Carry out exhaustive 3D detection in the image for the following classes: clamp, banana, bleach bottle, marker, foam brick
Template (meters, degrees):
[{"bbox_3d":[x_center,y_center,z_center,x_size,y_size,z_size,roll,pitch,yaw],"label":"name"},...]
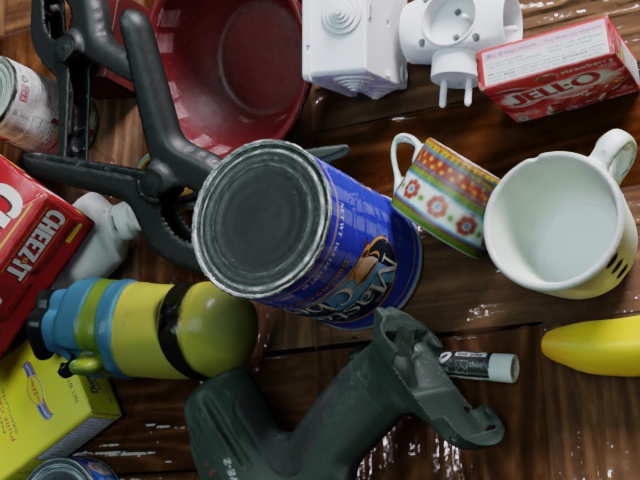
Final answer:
[{"bbox_3d":[-0.196,-0.142,0.861,0.120,0.039,0.171,-42,64,19],"label":"clamp"},{"bbox_3d":[0.230,0.040,0.639,0.198,0.037,0.069,-33,46,17],"label":"banana"},{"bbox_3d":[-0.256,0.015,0.906,0.251,0.068,0.102,-21,67,21],"label":"bleach bottle"},{"bbox_3d":[-0.126,-0.043,0.801,0.165,0.036,0.210,-40,87,30],"label":"clamp"},{"bbox_3d":[0.075,0.083,0.724,0.121,0.020,0.020,1,78,30],"label":"marker"},{"bbox_3d":[-0.181,-0.166,0.911,0.051,0.052,0.078,3,79,30],"label":"foam brick"}]

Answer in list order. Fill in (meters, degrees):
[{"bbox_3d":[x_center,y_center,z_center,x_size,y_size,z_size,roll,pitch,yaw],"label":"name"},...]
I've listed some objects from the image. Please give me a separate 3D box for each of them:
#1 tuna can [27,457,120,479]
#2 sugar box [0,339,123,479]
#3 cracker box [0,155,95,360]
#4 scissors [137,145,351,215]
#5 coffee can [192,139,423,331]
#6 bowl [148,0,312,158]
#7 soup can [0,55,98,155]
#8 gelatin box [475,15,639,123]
[{"bbox_3d":[-0.196,0.213,0.837,0.086,0.033,0.086,-8,74,27],"label":"tuna can"},{"bbox_3d":[-0.251,0.151,0.877,0.176,0.048,0.093,-37,62,16],"label":"sugar box"},{"bbox_3d":[-0.310,-0.006,0.862,0.214,0.072,0.164,32,86,32],"label":"cracker box"},{"bbox_3d":[-0.058,-0.030,0.800,0.202,0.016,0.096,7,114,34],"label":"scissors"},{"bbox_3d":[-0.005,0.001,0.718,0.103,0.140,0.103,-8,74,28],"label":"coffee can"},{"bbox_3d":[-0.059,-0.139,0.817,0.162,0.055,0.162,8,104,33],"label":"bowl"},{"bbox_3d":[-0.248,-0.109,0.906,0.069,0.102,0.068,-7,74,28],"label":"soup can"},{"bbox_3d":[0.155,-0.108,0.694,0.089,0.073,0.030,-13,73,26],"label":"gelatin box"}]
